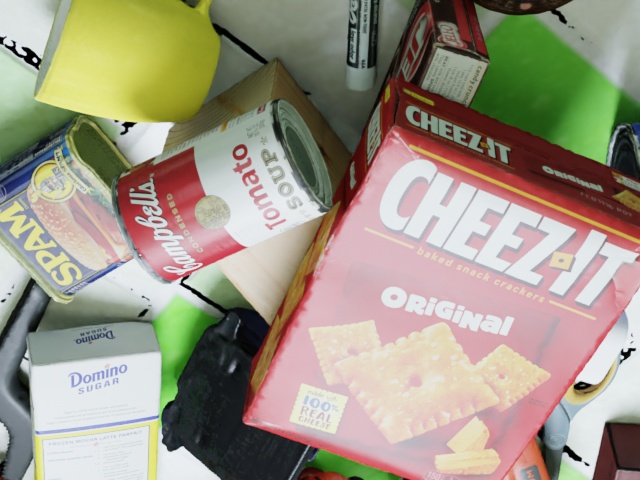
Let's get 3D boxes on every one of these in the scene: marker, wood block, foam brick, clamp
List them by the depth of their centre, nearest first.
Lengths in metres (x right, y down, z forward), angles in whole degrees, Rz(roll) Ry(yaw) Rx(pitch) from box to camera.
[{"bbox_3d":[0.027,-0.147,0.633,0.020,0.020,0.121,3,123,1],"label":"marker"},{"bbox_3d":[-0.004,0.000,0.687,0.090,0.091,0.206,-30,116,19],"label":"wood block"},{"bbox_3d":[-0.253,0.110,0.802,0.164,0.036,0.210,-12,123,6],"label":"clamp"},{"bbox_3d":[0.241,0.187,0.815,0.051,0.053,0.078,3,123,1],"label":"foam brick"}]

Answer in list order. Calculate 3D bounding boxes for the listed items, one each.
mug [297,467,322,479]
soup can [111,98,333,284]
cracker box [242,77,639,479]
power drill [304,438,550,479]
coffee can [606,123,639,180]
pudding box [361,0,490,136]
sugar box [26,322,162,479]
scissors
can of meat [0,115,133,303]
[{"bbox_3d":[-0.023,0.246,0.843,0.082,0.093,0.117,-25,97,23],"label":"mug"},{"bbox_3d":[-0.052,-0.026,0.578,0.102,0.068,0.068,-24,119,15],"label":"soup can"},{"bbox_3d":[0.069,0.039,0.609,0.164,0.072,0.214,21,121,-9],"label":"cracker box"},{"bbox_3d":[0.086,0.224,0.787,0.187,0.057,0.184,-26,110,-16],"label":"power drill"},{"bbox_3d":[0.254,-0.023,0.651,0.140,0.102,0.103,-1,123,4],"label":"coffee can"},{"bbox_3d":[0.059,-0.082,0.631,0.039,0.090,0.114,15,123,-8],"label":"pudding box"},{"bbox_3d":[-0.170,0.144,0.803,0.093,0.048,0.176,-4,122,-19],"label":"sugar box"},{"bbox_3d":[0.163,0.138,0.811,0.096,0.016,0.202,14,122,-5],"label":"scissors"},{"bbox_3d":[-0.163,-0.020,0.703,0.084,0.057,0.102,-29,117,17],"label":"can of meat"}]
